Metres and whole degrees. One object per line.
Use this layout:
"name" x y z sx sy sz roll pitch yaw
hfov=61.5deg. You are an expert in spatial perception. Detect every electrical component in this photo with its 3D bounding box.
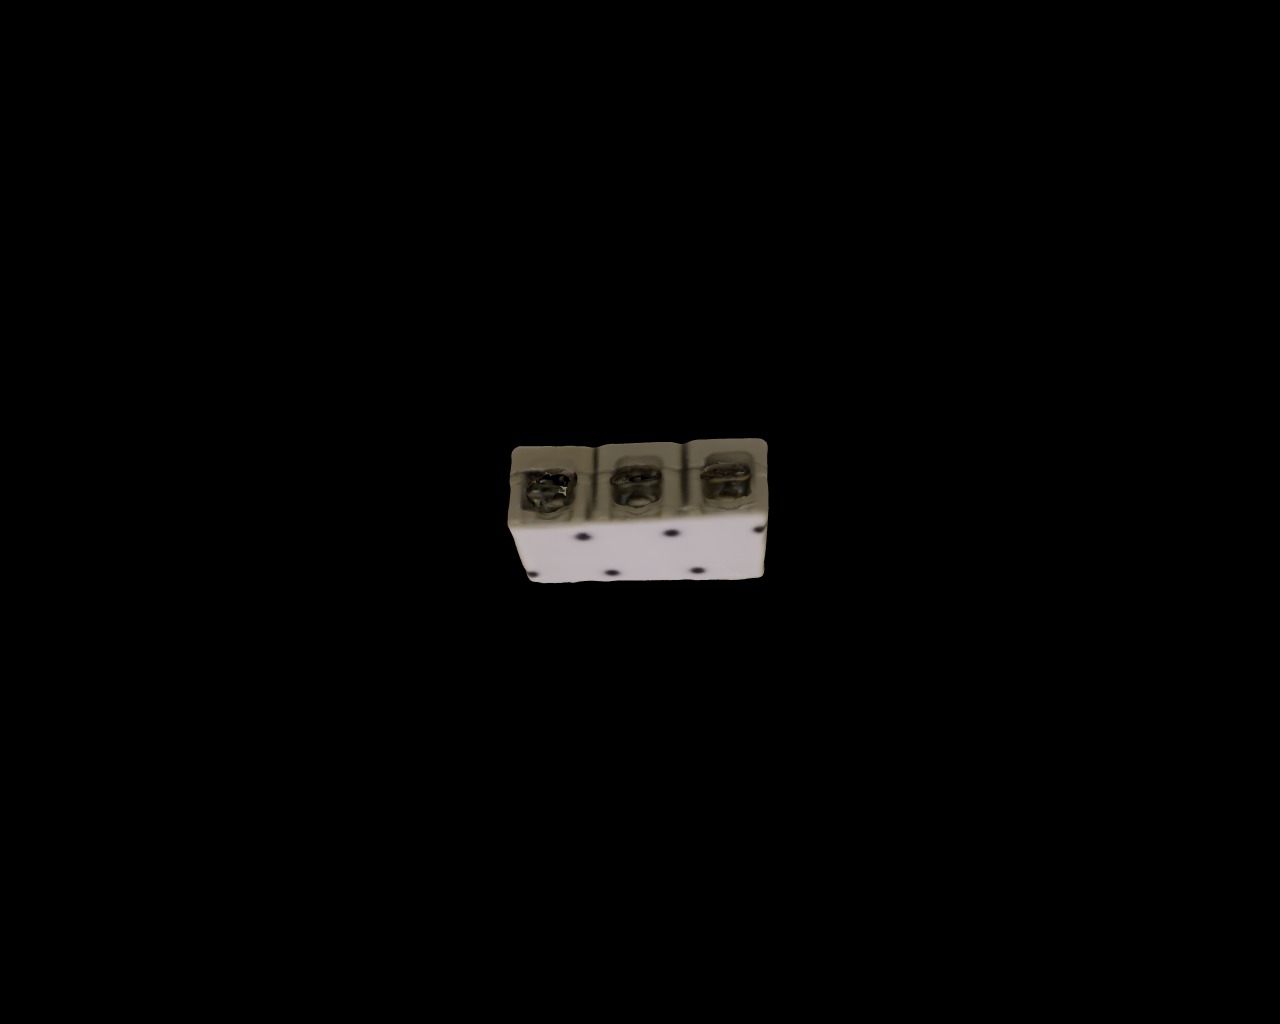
"electrical component" 0.001 -0.003 0.650 0.150 0.062 0.089 -1 -28 2
